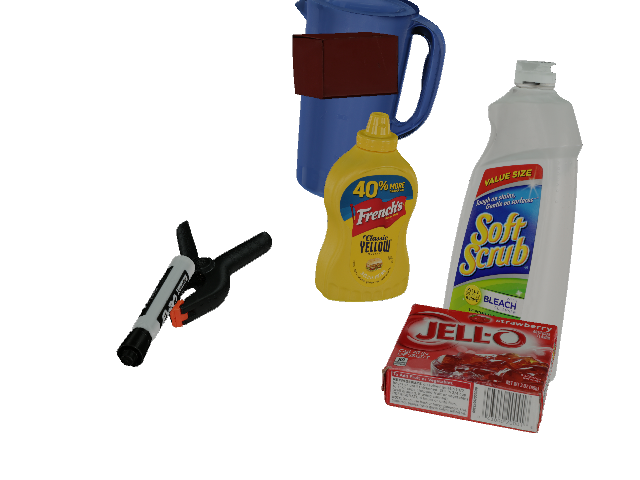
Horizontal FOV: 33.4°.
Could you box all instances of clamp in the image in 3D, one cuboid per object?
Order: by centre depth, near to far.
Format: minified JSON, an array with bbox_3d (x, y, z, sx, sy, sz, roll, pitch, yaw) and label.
[{"bbox_3d":[-0.126,0.036,1.241,0.120,0.039,0.171,-2,40,12],"label":"clamp"}]

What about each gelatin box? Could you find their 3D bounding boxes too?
[{"bbox_3d":[0.087,0.071,0.613,0.089,0.030,0.073,9,29,15],"label":"gelatin box"}]

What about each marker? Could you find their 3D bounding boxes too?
[{"bbox_3d":[-0.116,0.049,0.761,0.020,0.020,0.121,0,31,14],"label":"marker"}]

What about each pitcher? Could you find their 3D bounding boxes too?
[{"bbox_3d":[0.046,-0.173,1.285,0.144,0.243,0.149,-5,28,-24],"label":"pitcher"}]

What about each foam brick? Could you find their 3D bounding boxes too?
[{"bbox_3d":[0.022,-0.150,0.913,0.078,0.051,0.053,-8,17,-28],"label":"foam brick"}]

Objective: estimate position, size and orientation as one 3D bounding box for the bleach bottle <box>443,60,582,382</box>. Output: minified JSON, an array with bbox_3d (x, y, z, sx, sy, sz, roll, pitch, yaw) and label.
[{"bbox_3d":[0.149,-0.015,0.841,0.103,0.251,0.067,14,16,39],"label":"bleach bottle"}]

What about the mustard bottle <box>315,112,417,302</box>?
[{"bbox_3d":[0.050,-0.035,1.078,0.096,0.192,0.058,-2,21,-19],"label":"mustard bottle"}]
